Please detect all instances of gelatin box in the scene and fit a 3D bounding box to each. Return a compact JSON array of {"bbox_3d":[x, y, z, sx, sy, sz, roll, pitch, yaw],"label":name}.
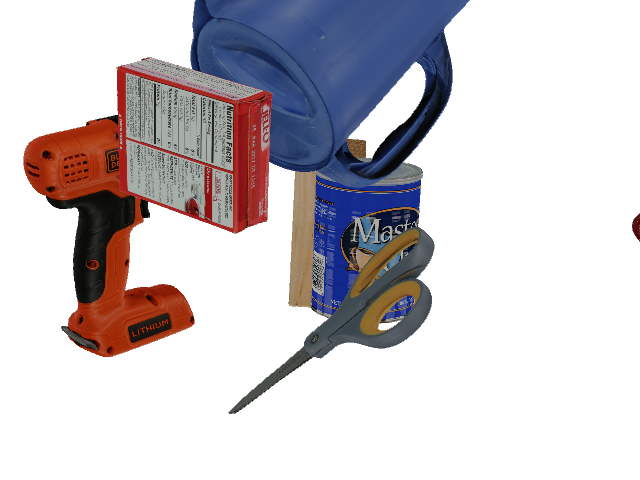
[{"bbox_3d":[-0.068,-0.052,0.570,0.089,0.073,0.030,19,30,30],"label":"gelatin box"}]

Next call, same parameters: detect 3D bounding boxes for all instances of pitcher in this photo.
[{"bbox_3d":[0.033,-0.165,0.808,0.145,0.149,0.242,25,57,32],"label":"pitcher"}]

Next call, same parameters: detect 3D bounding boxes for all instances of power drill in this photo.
[{"bbox_3d":[-0.146,-0.013,0.863,0.184,0.188,0.057,-18,26,-39],"label":"power drill"}]

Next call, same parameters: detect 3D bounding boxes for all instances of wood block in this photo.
[{"bbox_3d":[0.008,-0.023,1.393,0.090,0.206,0.091,4,25,0],"label":"wood block"}]

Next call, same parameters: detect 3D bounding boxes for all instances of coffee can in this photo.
[{"bbox_3d":[0.043,-0.002,1.030,0.103,0.140,0.103,2,15,-1],"label":"coffee can"}]

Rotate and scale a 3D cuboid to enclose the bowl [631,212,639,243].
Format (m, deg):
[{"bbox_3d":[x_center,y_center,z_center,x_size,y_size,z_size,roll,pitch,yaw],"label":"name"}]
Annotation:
[{"bbox_3d":[0.415,0.015,1.146,0.162,0.055,0.162,-1,26,0],"label":"bowl"}]

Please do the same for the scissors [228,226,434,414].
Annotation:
[{"bbox_3d":[0.009,0.075,0.725,0.016,0.202,0.096,36,14,-26],"label":"scissors"}]
